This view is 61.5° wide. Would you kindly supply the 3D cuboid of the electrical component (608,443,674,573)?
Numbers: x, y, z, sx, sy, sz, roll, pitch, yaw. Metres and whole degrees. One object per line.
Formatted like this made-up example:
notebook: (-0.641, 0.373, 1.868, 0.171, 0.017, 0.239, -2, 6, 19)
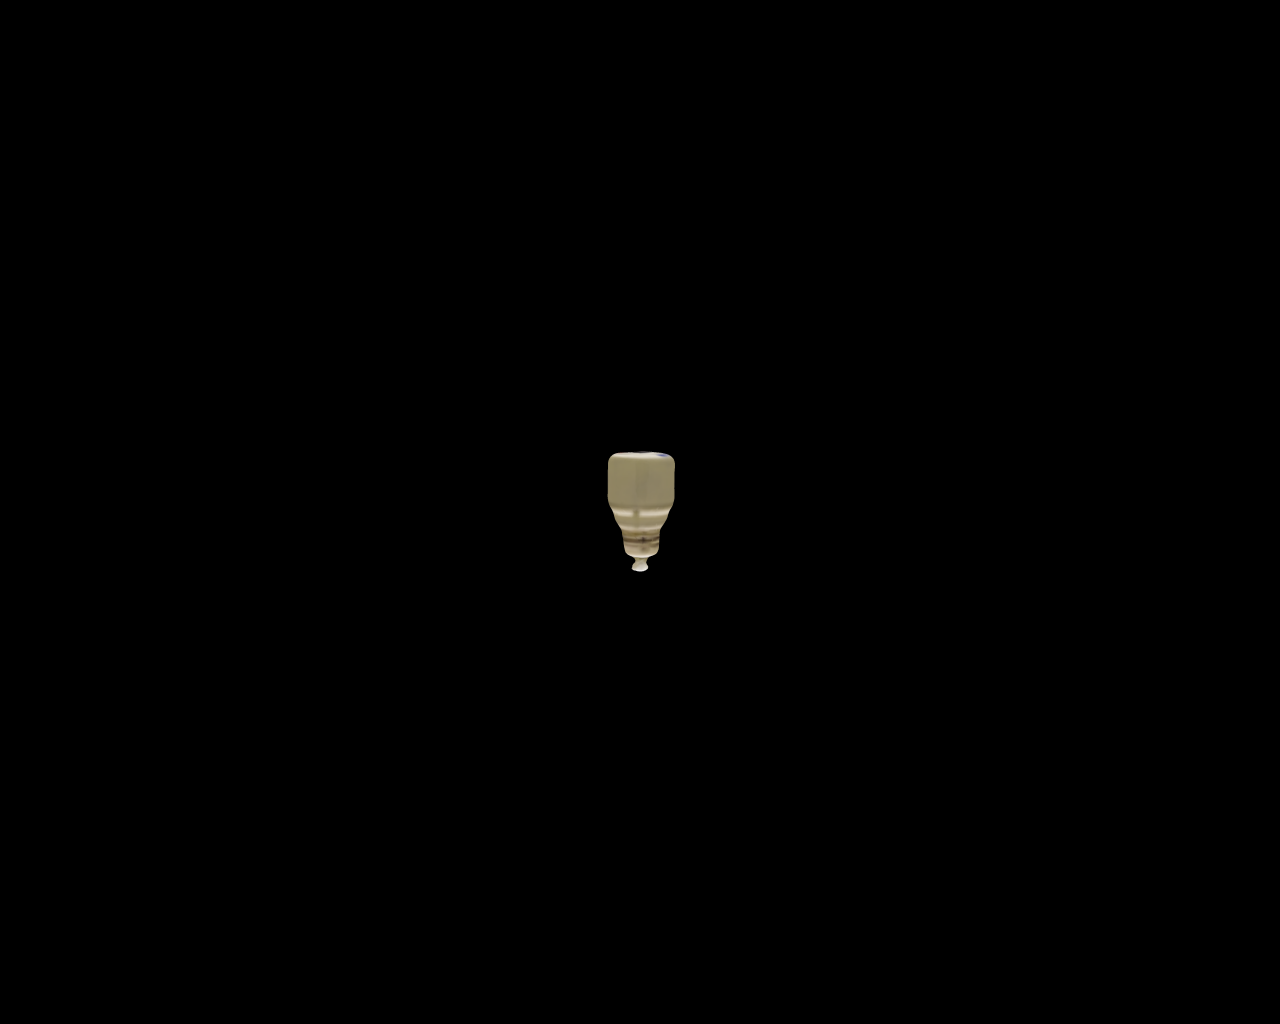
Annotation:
electrical component: (0.001, -0.003, 0.650, 0.040, 0.078, 0.040, 0, 7, 0)
